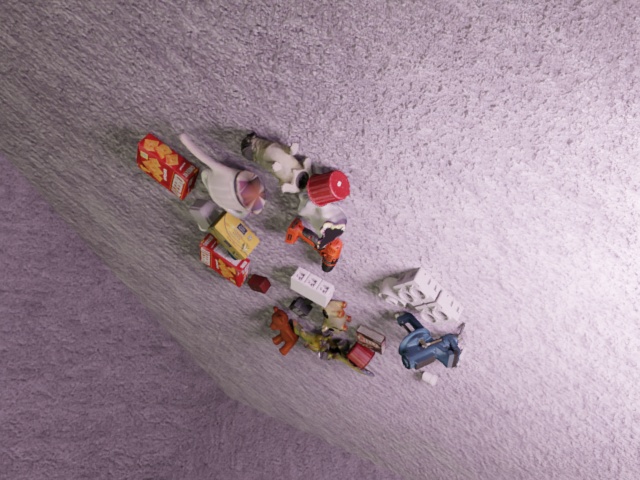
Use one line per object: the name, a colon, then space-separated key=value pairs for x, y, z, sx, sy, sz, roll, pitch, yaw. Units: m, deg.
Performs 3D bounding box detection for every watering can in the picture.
watering can: x=-0.300 y=-0.191 z=1.629 sx=0.225 sy=0.106 sz=0.340 roll=8 pitch=140 yaw=37

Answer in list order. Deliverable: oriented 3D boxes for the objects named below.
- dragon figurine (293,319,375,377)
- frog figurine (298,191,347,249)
dragon figurine: x=0.044 y=0.474 z=2.228 sx=0.411 sy=0.123 sz=0.240 roll=36 pitch=167 yaw=5
frog figurine: x=0.005 y=-0.076 z=1.510 sx=0.134 sy=0.123 sz=0.162 roll=77 pitch=168 yaw=-58
